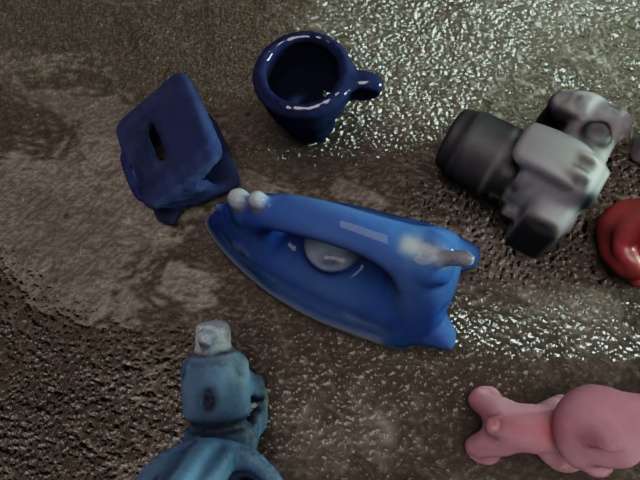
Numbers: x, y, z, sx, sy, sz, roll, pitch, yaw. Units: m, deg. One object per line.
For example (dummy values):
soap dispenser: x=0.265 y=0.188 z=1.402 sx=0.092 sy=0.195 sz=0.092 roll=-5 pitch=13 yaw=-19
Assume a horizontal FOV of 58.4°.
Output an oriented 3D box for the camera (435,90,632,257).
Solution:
camera: x=0.186 y=-0.081 z=0.518 sx=0.136 sy=0.101 sz=0.143 roll=30 pitch=76 yaw=13

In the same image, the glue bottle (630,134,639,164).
glue bottle: x=0.333 y=-0.102 z=0.477 sx=0.078 sy=0.173 sz=0.037 roll=27 pitch=75 yaw=12

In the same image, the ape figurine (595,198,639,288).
ape figurine: x=0.285 y=-0.009 z=0.492 sx=0.078 sy=0.092 sz=0.076 roll=-26 pitch=71 yaw=-5

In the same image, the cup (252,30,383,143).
cup: x=0.001 y=-0.136 z=0.552 sx=0.117 sy=0.095 sz=0.092 roll=5 pitch=72 yaw=6

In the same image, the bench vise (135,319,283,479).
bench vise: x=-0.091 y=0.160 z=0.391 sx=0.121 sy=0.220 sz=0.207 roll=-21 pitch=71 yaw=-3

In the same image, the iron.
iron: x=0.004 y=0.002 z=0.480 sx=0.258 sy=0.141 sz=0.119 roll=17 pitch=73 yaw=9

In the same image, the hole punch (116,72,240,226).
hole punch: x=-0.141 y=-0.086 z=0.546 sx=0.101 sy=0.091 sz=0.108 roll=-25 pitch=71 yaw=-5

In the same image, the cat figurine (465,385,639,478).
cat figurine: x=0.182 y=0.142 z=0.433 sx=0.127 sy=0.118 sz=0.067 roll=2 pitch=71 yaw=5
